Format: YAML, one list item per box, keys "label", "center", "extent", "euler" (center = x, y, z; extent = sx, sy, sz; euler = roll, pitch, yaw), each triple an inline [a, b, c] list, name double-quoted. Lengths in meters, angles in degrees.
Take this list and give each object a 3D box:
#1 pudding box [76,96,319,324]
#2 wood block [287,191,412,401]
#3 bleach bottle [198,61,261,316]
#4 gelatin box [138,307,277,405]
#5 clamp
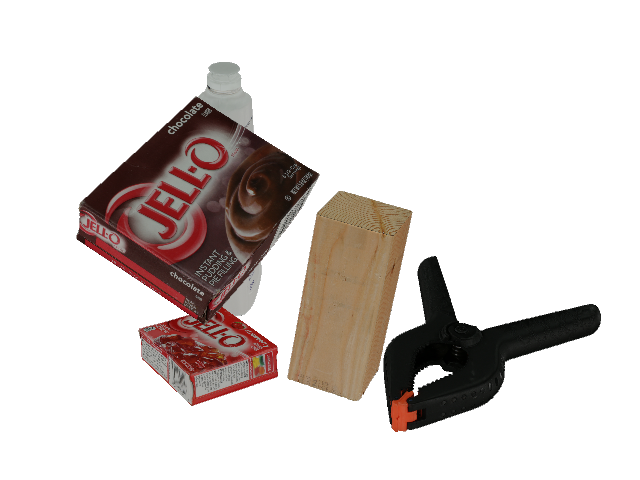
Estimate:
- label: "pudding box"
  center: [-0.068, -0.020, 0.602]
  extent: [0.090, 0.039, 0.113]
  euler: [33, 49, 7]
- label: "wood block"
  center: [0.033, 0.062, 1.203]
  extent: [0.090, 0.206, 0.090]
  euler: [16, 24, 13]
- label: "bleach bottle"
  center: [-0.091, -0.054, 1.027]
  extent: [0.068, 0.251, 0.102]
  euler: [4, 33, 2]
- label: "gelatin box"
  center: [-0.085, 0.083, 0.801]
  extent: [0.073, 0.030, 0.089]
  euler: [-15, 26, -30]
- label: "clamp"
  center: [0.105, 0.080, 0.856]
  extent: [0.165, 0.036, 0.209]
  euler: [21, 38, 34]
